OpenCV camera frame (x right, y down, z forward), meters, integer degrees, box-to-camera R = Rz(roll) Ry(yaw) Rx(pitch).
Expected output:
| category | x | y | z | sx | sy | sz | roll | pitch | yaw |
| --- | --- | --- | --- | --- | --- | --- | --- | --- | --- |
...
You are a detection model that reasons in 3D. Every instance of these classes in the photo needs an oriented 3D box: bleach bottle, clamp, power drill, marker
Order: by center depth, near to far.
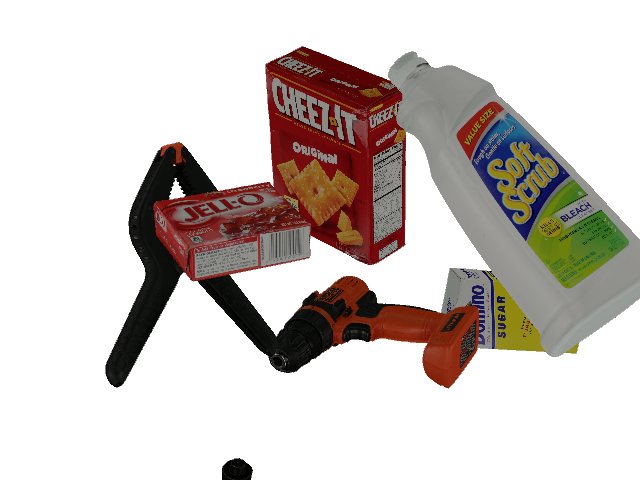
| category | x | y | z | sx | sy | sz | roll | pitch | yaw |
| --- | --- | --- | --- | --- | --- | --- | --- | --- | --- |
| marker | -0.057 | 0.187 | 0.682 | 0.020 | 0.121 | 0.020 | 6 | 31 | -4 |
| bleach bottle | 0.130 | -0.041 | 0.790 | 0.102 | 0.251 | 0.068 | -31 | -22 | -20 |
| clamp | -0.112 | 0.020 | 0.945 | 0.164 | 0.210 | 0.036 | 0 | -1 | -33 |
| power drill | 0.059 | 0.099 | 1.110 | 0.188 | 0.057 | 0.184 | 11 | 28 | 25 |

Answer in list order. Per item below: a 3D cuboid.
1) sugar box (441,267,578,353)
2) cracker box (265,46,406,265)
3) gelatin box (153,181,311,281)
| category | x | y | z | sx | sy | sz | roll | pitch | yaw |
| --- | --- | --- | --- | --- | --- | --- | --- | --- | --- |
| sugar box | 0.240 | 0.088 | 1.321 | 0.176 | 0.093 | 0.048 | 3 | 18 | -16 |
| cracker box | 0.017 | -0.096 | 1.239 | 0.164 | 0.214 | 0.072 | 28 | 46 | 36 |
| gelatin box | -0.061 | -0.008 | 0.727 | 0.089 | 0.030 | 0.073 | -11 | 30 | -23 |
